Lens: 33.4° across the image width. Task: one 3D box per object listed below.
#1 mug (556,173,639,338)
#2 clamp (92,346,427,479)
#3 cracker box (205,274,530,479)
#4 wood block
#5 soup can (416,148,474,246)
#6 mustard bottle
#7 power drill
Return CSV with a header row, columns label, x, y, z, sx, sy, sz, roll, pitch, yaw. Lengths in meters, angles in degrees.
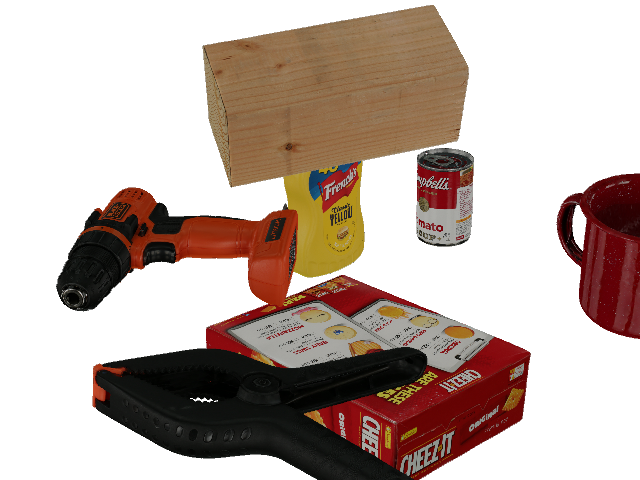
label,x,y,z,sx,sy,sz,roll,pitch,yaw
mug,0.209,0.008,0.721,0.093,0.081,0.117,-28,40,-36
clamp,-0.030,0.096,0.642,0.210,0.036,0.164,10,23,8
cracker box,0.035,0.109,0.871,0.163,0.072,0.214,-19,29,-40
wood block,0.012,-0.124,0.915,0.206,0.090,0.091,-12,-38,-11
soup can,0.149,-0.052,1.286,0.068,0.102,0.068,-1,26,0
mustard bottle,0.004,-0.064,1.110,0.096,0.192,0.058,-23,32,-39
power drill,-0.118,0.012,0.923,0.187,0.057,0.184,7,29,5
